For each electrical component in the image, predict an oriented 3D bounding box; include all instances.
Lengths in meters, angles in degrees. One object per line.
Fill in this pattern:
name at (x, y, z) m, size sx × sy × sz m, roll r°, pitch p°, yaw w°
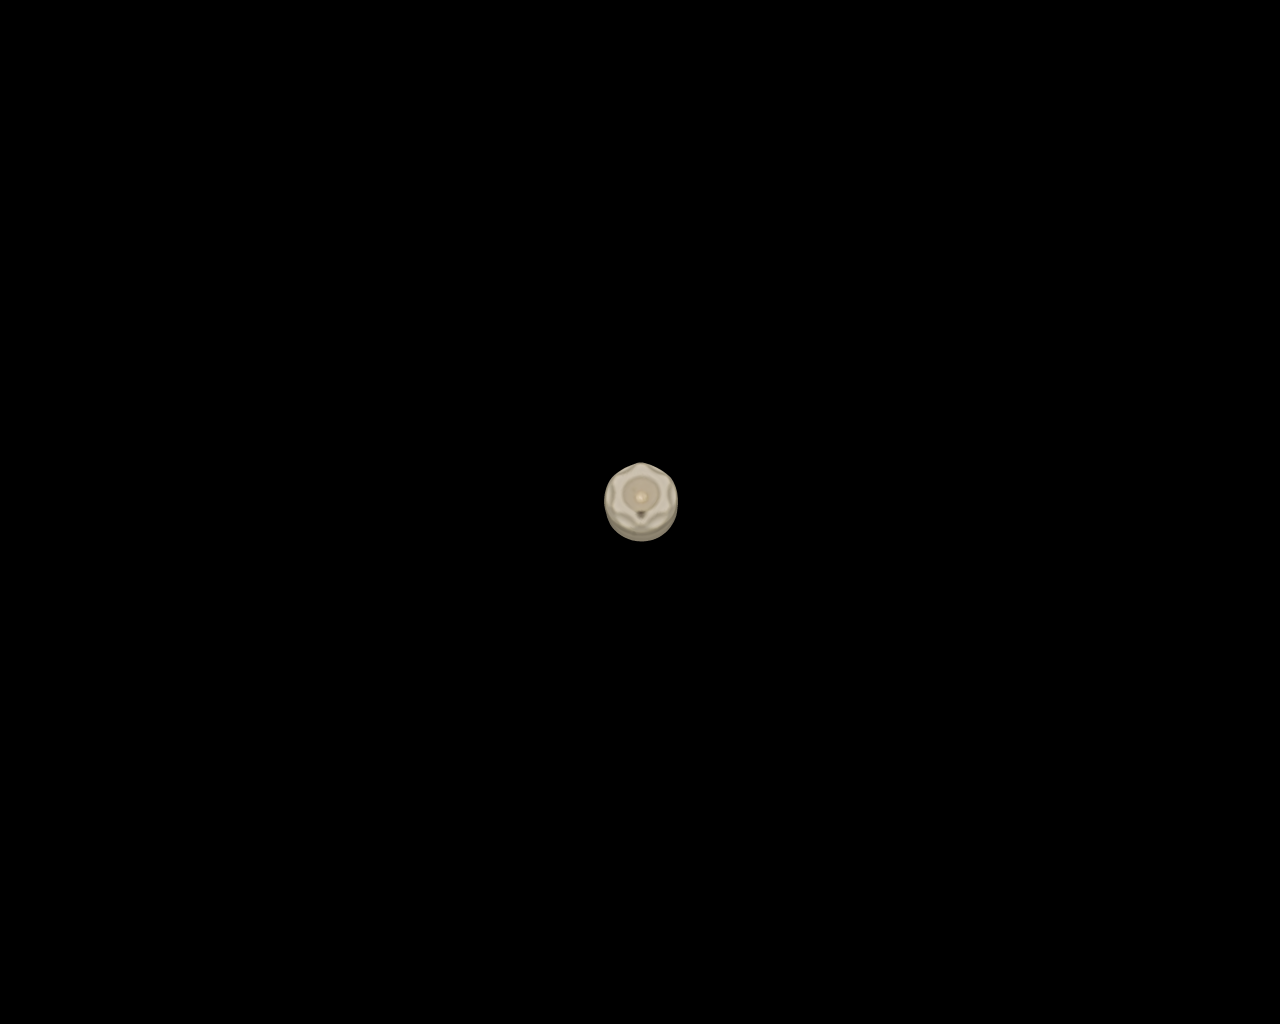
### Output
electrical component at (0.001, -0.003, 0.650) m, size 0.043 × 0.043 × 0.062 m, roll 0°, pitch -16°, yaw 0°
